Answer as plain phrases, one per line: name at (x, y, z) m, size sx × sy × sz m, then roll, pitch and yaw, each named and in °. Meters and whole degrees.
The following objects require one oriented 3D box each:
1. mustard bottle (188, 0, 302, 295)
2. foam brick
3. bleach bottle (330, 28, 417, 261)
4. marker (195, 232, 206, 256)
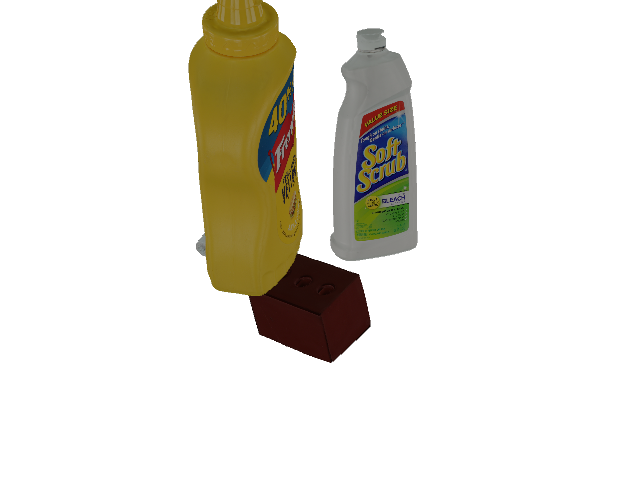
mustard bottle at (-0.042, -0.065, 0.619) m, size 0.058 × 0.192 × 0.096 m, roll 9°, pitch 44°, yaw 11°
foam brick at (-0.009, 0.051, 0.830) m, size 0.078 × 0.051 × 0.052 m, roll 17°, pitch 43°, yaw 35°
bleach bottle at (0.054, -0.107, 1.183) m, size 0.102 × 0.251 × 0.068 m, roll -10°, pitch 24°, yaw -12°
marker at (-0.088, -0.029, 1.064) m, size 0.020 × 0.020 × 0.121 m, roll 0°, pitch 39°, yaw 31°
